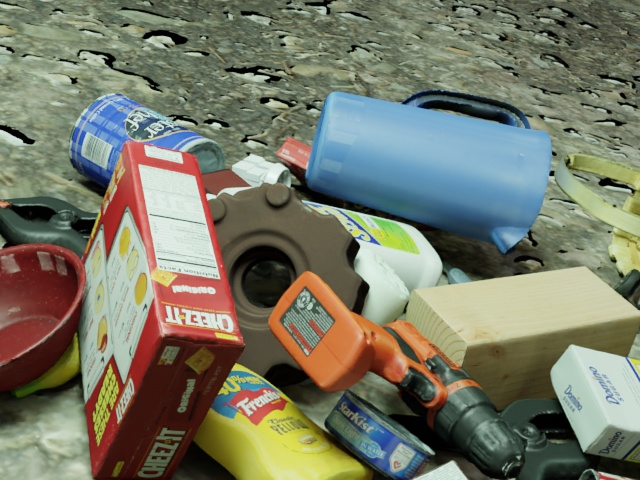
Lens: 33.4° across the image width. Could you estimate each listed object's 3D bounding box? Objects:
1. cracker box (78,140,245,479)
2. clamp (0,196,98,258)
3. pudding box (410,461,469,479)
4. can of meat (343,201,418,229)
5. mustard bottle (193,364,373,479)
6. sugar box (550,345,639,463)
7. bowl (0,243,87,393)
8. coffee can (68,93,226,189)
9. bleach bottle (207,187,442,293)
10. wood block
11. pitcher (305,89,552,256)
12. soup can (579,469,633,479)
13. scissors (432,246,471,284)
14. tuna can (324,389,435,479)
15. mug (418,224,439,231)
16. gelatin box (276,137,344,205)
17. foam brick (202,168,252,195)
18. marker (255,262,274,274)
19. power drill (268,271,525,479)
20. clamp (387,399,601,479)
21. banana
[{"bbox_3d":[-0.133,0.054,0.833,0.072,0.164,0.214,9,39,-26],"label":"cracker box"},{"bbox_3d":[-0.246,-0.013,1.074,0.172,0.039,0.120,21,30,16],"label":"clamp"},{"bbox_3d":[0.087,0.222,0.769,0.090,0.039,0.114,-20,38,-17],"label":"pudding box"},{"bbox_3d":[0.065,-0.022,1.191,0.084,0.057,0.102,16,30,1],"label":"can of meat"},{"bbox_3d":[-0.054,0.148,0.844,0.096,0.058,0.192,-4,31,-47],"label":"mustard bottle"},{"bbox_3d":[0.293,0.153,0.935,0.176,0.048,0.093,13,36,-22],"label":"sugar box"},{"bbox_3d":[-0.258,0.073,0.870,0.162,0.055,0.162,-12,36,8],"label":"bowl"},{"bbox_3d":[-0.188,-0.088,1.162,0.140,0.103,0.102,28,33,27],"label":"coffee can"},{"bbox_3d":[-0.007,0.001,1.048,0.250,0.068,0.103,14,25,-29],"label":"bleach bottle"},{"bbox_3d":[0.185,0.094,0.999,0.205,0.090,0.091,-6,34,-29],"label":"wood block"},{"bbox_3d":[0.114,-0.087,1.137,0.242,0.145,0.149,14,15,-3],"label":"pitcher"},{"bbox_3d":[0.251,0.221,0.823,0.102,0.068,0.068,13,29,0],"label":"soup can"},{"bbox_3d":[0.168,0.047,1.149,0.096,0.016,0.202,6,30,-13],"label":"scissors"},{"bbox_3d":[0.046,0.155,0.836,0.086,0.034,0.086,36,-2,1],"label":"tuna can"},{"bbox_3d":[0.119,-0.064,1.266,0.117,0.093,0.081,-19,15,21],"label":"mug"},{"bbox_3d":[-0.002,-0.078,1.243,0.073,0.030,0.089,29,-8,27],"label":"gelatin box"},{"bbox_3d":[-0.107,-0.027,1.113,0.052,0.078,0.051,-16,40,-37],"label":"foam brick"},{"bbox_3d":[-0.049,0.000,1.147,0.020,0.020,0.121,14,29,3],"label":"marker"},{"bbox_3d":[0.060,0.106,0.827,0.187,0.057,0.185,32,8,-42],"label":"power drill"},{"bbox_3d":[0.163,0.173,0.906,0.209,0.036,0.165,-17,38,-40],"label":"clamp"},{"bbox_3d":[-0.227,0.068,0.942,0.069,0.037,0.198,7,30,-12],"label":"banana"}]
